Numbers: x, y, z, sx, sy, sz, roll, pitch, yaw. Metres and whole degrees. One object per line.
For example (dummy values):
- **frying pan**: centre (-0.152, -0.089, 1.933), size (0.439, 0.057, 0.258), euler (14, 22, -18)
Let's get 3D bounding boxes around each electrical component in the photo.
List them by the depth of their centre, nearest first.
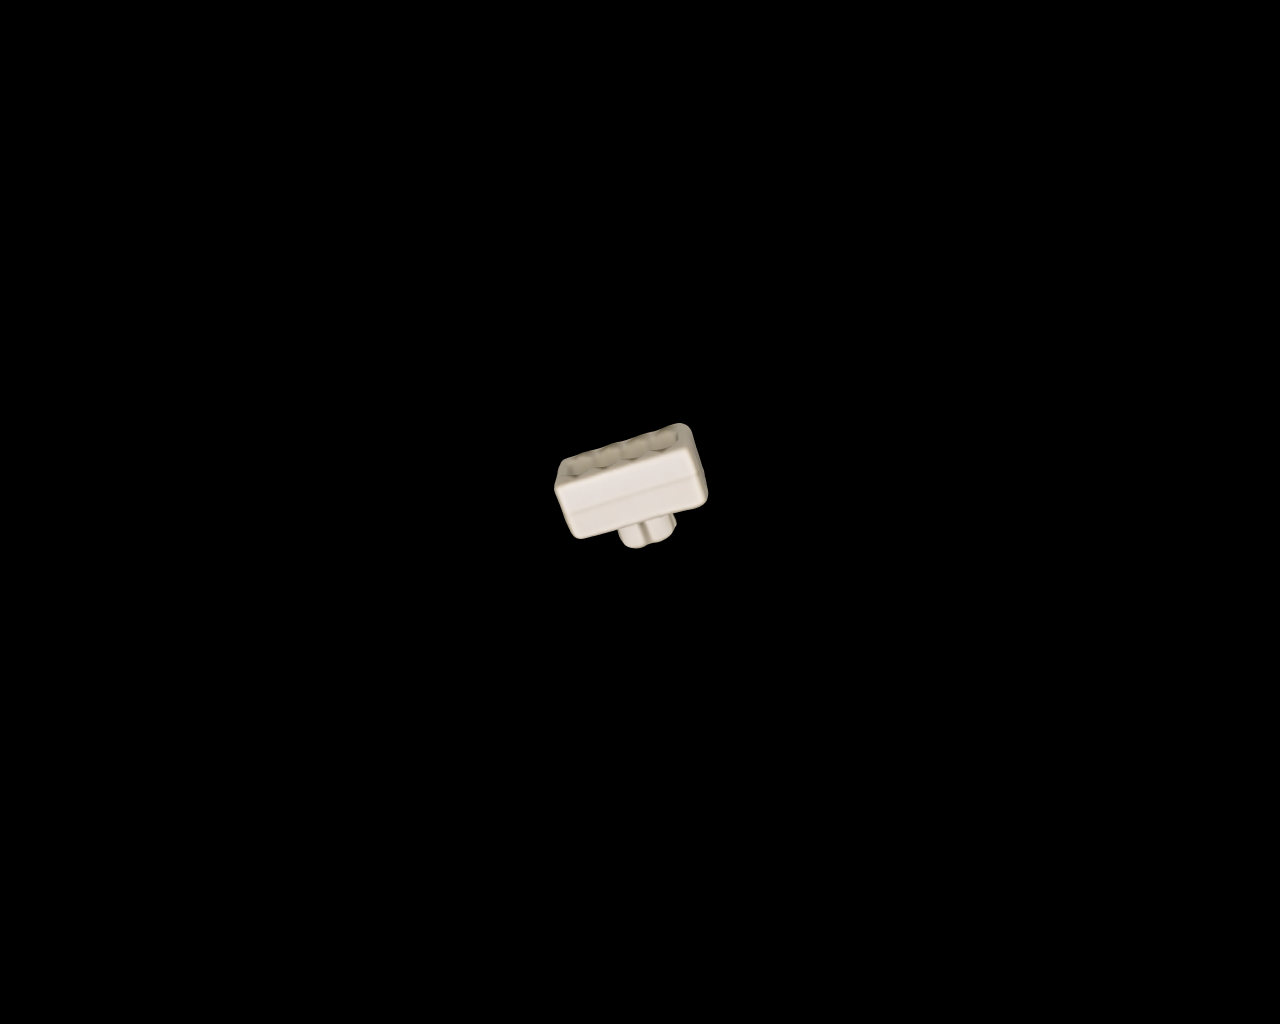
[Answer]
- **electrical component**: centre (0.001, -0.003, 0.650), size (0.083, 0.075, 0.047), euler (-17, 22, 7)
